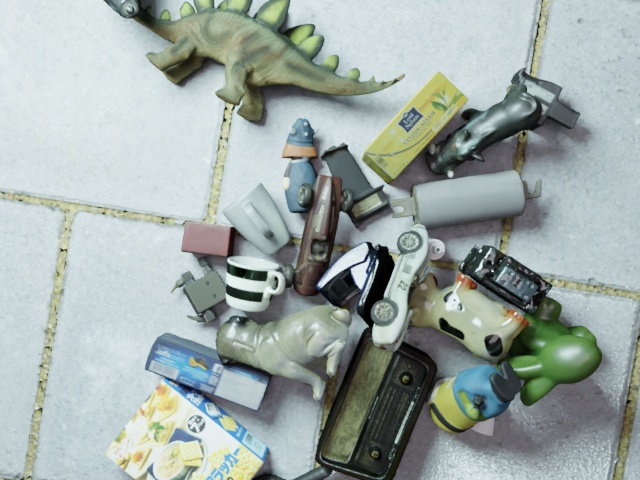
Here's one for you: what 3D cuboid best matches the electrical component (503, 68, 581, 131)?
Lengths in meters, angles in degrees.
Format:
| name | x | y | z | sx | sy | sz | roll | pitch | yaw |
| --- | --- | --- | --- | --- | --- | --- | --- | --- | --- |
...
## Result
| name | x | y | z | sx | sy | sz | roll | pitch | yaw |
| --- | --- | --- | --- | --- | --- | --- | --- | --- | --- |
| electrical component | 0.359 | -0.220 | 0.876 | 0.119 | 0.048 | 0.074 | 26 | 92 | 1 |

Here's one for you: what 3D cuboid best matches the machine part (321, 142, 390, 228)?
| name | x | y | z | sx | sy | sz | roll | pitch | yaw |
| --- | --- | --- | --- | --- | --- | --- | --- | --- | --- |
| machine part | 0.055 | -0.096 | 0.895 | 0.084 | 0.039 | 0.139 | -32 | 91 | 10 |

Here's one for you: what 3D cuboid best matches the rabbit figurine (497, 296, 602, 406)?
| name | x | y | z | sx | sy | sz | roll | pitch | yaw |
| --- | --- | --- | --- | --- | --- | --- | --- | --- | --- |
| rabbit figurine | 0.349 | 0.169 | 0.820 | 0.159 | 0.170 | 0.121 | -37 | 89 | 1 |

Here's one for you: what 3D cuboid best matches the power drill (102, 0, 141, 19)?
| name | x | y | z | sx | sy | sz | roll | pitch | yaw |
| --- | --- | --- | --- | --- | --- | --- | --- | --- | --- |
| power drill | -0.263 | -0.441 | 0.845 | 0.207 | 0.085 | 0.232 | -41 | 53 | -4 |

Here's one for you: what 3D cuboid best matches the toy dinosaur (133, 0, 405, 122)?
| name | x | y | z | sx | sy | sz | roll | pitch | yaw |
| --- | --- | --- | --- | --- | --- | --- | --- | --- | --- |
| toy dinosaur | -0.106 | -0.301 | 0.864 | 0.472 | 0.105 | 0.198 | 25 | 91 | 2 |

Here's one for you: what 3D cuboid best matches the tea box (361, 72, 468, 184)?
| name | x | y | z | sx | sy | sz | roll | pitch | yaw |
| --- | --- | --- | --- | --- | --- | --- | --- | --- | --- |
| tea box | 0.147 | -0.175 | 0.860 | 0.068 | 0.098 | 0.169 | 42 | 90 | 0 |

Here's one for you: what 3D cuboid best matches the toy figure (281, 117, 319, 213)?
| name | x | y | z | sx | sy | sz | roll | pitch | yaw |
| --- | --- | --- | --- | --- | --- | --- | --- | --- | --- |
| toy figure | -0.033 | -0.122 | 0.885 | 0.058 | 0.064 | 0.154 | -2 | 89 | 29 |

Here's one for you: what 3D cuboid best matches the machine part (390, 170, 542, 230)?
| name | x | y | z | sx | sy | sz | roll | pitch | yaw |
| --- | --- | --- | --- | --- | --- | --- | --- | --- | --- |
| machine part | 0.236 | -0.063 | 0.869 | 0.243 | 0.079 | 0.079 | -8 | 90 | 1 |

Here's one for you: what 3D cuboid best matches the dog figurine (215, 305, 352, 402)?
| name | x | y | z | sx | sy | sz | roll | pitch | yaw |
| --- | --- | --- | --- | --- | --- | --- | --- | --- | --- |
| dog figurine | -0.061 | 0.145 | 0.839 | 0.191 | 0.121 | 0.172 | 22 | 109 | -4 |

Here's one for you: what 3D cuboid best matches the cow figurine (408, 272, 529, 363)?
| name | x | y | z | sx | sy | sz | roll | pitch | yaw |
| --- | --- | --- | --- | --- | --- | --- | --- | --- | --- |
| cow figurine | 0.211 | 0.118 | 0.851 | 0.195 | 0.085 | 0.127 | 35 | 91 | 26 |

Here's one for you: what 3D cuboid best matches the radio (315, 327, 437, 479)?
| name | x | y | z | sx | sy | sz | roll | pitch | yaw |
| --- | --- | --- | --- | --- | --- | --- | --- | --- | --- |
| radio | 0.092 | 0.271 | 0.879 | 0.131 | 0.073 | 0.229 | 22 | 92 | 2 |

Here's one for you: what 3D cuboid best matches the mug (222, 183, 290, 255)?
| name | x | y | z | sx | sy | sz | roll | pitch | yaw |
| --- | --- | --- | --- | --- | --- | --- | --- | --- | --- |
| mug | -0.094 | -0.029 | 0.871 | 0.081 | 0.110 | 0.107 | -40 | 103 | -8 |

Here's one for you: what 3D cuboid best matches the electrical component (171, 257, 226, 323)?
| name | x | y | z | sx | sy | sz | roll | pitch | yaw |
| --- | --- | --- | --- | --- | --- | --- | --- | --- | --- |
| electrical component | -0.200 | 0.089 | 0.905 | 0.078 | 0.045 | 0.102 | -36 | 92 | -26 |

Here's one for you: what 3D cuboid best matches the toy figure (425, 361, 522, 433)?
| name | x | y | z | sx | sy | sz | roll | pitch | yaw |
| --- | --- | --- | --- | --- | --- | --- | --- | --- | --- |
| toy figure | 0.232 | 0.246 | 0.829 | 0.082 | 0.180 | 0.089 | 2 | 65 | -27 |

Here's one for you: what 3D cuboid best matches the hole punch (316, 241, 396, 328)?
| name | x | y | z | sx | sy | sz | roll | pitch | yaw |
| --- | --- | --- | --- | --- | --- | --- | --- | --- | --- |
| hole punch | 0.063 | 0.066 | 0.855 | 0.092 | 0.142 | 0.116 | 17 | 71 | 29 |

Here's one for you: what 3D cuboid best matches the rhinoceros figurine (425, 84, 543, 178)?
| name | x | y | z | sx | sy | sz | roll | pitch | yaw |
| --- | --- | --- | --- | --- | --- | --- | --- | --- | --- |
| rhinoceros figurine | 0.256 | -0.164 | 0.843 | 0.190 | 0.112 | 0.073 | -29 | 112 | 31 |

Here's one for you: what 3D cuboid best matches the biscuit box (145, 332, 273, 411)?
| name | x | y | z | sx | sy | sz | roll | pitch | yaw |
| --- | --- | --- | --- | --- | --- | --- | --- | --- | --- |
| biscuit box | -0.183 | 0.216 | 0.894 | 0.203 | 0.063 | 0.059 | 20 | 92 | 2 |

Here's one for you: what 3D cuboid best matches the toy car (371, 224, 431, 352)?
| name | x | y | z | sx | sy | sz | roll | pitch | yaw |
| --- | --- | --- | --- | --- | --- | --- | --- | --- | --- |
| toy car | 0.127 | 0.070 | 0.815 | 0.056 | 0.073 | 0.201 | 17 | 70 | 18 |

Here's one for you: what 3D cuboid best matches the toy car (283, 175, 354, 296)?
| name | x | y | z | sx | sy | sz | roll | pitch | yaw |
| --- | --- | --- | --- | --- | --- | --- | --- | --- | --- |
| toy car | -0.002 | -0.003 | 0.861 | 0.089 | 0.053 | 0.202 | 8 | 107 | -18 |

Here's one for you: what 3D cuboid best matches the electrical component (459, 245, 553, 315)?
| name | x | y | z | sx | sy | sz | roll | pitch | yaw |
| --- | --- | --- | --- | --- | --- | --- | --- | --- | --- |
| electrical component | 0.289 | 0.059 | 0.840 | 0.115 | 0.134 | 0.058 | 31 | 93 | 3 |
